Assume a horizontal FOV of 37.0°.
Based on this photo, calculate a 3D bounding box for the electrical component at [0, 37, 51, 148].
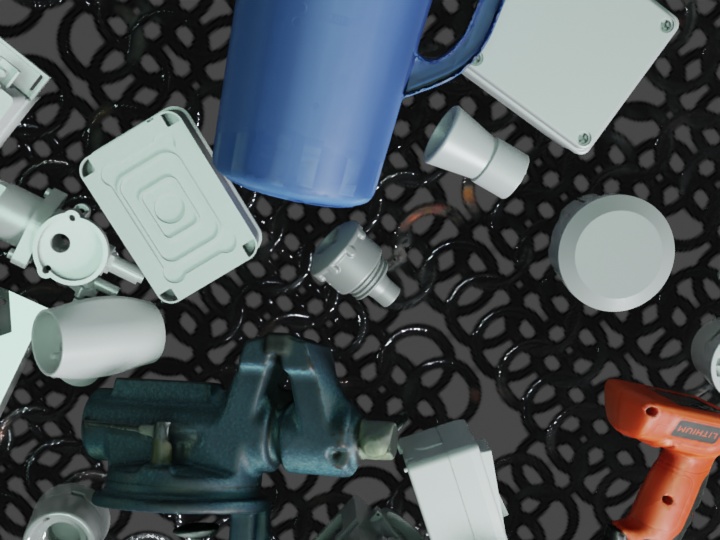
[{"bbox_3d":[-0.275,-0.132,0.689,0.121,0.063,0.078,39,96,-9],"label":"electrical component"}]

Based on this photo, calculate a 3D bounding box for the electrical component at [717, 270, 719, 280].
[{"bbox_3d":[0.320,-0.003,0.760,0.100,0.048,0.099,34,97,-8],"label":"electrical component"}]

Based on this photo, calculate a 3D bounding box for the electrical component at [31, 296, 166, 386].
[{"bbox_3d":[-0.185,0.054,0.730,0.079,0.077,0.043,-41,64,40],"label":"electrical component"}]

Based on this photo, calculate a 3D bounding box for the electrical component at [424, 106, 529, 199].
[{"bbox_3d":[0.082,-0.077,0.735,0.065,0.044,0.044,28,97,-13],"label":"electrical component"}]

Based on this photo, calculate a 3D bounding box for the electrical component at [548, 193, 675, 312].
[{"bbox_3d":[0.172,-0.015,0.747,0.080,0.051,0.080,-1,100,-4],"label":"electrical component"}]

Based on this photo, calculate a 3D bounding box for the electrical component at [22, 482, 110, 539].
[{"bbox_3d":[-0.208,0.185,0.759,0.055,0.047,0.055,-1,100,-4],"label":"electrical component"}]

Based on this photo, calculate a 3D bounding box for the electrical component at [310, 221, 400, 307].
[{"bbox_3d":[0.000,0.000,0.742,0.062,0.048,0.048,41,95,-16],"label":"electrical component"}]

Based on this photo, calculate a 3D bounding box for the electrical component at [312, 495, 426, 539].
[{"bbox_3d":[0.018,0.223,0.729,0.089,0.150,0.061,41,96,-10],"label":"electrical component"}]

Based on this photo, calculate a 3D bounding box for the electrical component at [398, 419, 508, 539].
[{"bbox_3d":[0.071,0.163,0.766,0.061,0.061,0.096,-18,101,0],"label":"electrical component"}]

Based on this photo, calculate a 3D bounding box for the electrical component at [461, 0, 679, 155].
[{"bbox_3d":[0.134,-0.151,0.717,0.109,0.056,0.108,34,96,-9],"label":"electrical component"}]

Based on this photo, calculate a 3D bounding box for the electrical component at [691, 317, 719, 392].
[{"bbox_3d":[0.269,0.062,0.769,0.055,0.047,0.055,-1,100,-4],"label":"electrical component"}]

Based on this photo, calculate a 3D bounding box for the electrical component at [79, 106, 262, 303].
[{"bbox_3d":[-0.124,-0.044,0.719,0.078,0.057,0.113,-31,101,2],"label":"electrical component"}]
